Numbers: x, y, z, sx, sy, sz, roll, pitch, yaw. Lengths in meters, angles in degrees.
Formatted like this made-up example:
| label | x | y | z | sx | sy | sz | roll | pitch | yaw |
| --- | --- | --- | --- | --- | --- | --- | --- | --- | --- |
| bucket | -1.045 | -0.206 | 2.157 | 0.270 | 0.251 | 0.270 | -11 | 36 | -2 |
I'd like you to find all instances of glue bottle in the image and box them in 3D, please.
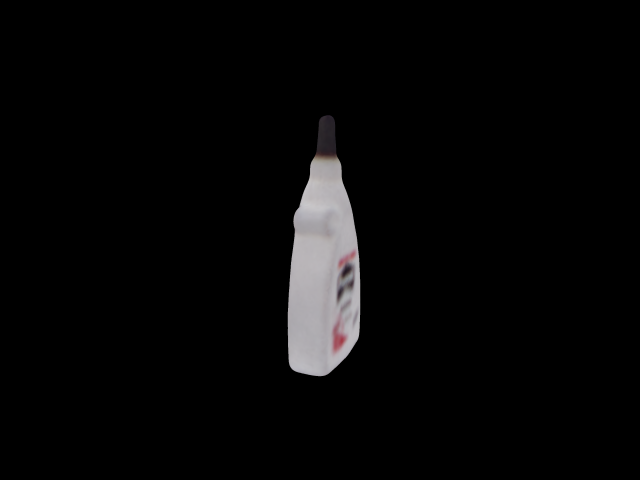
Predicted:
| label | x | y | z | sx | sy | sz | roll | pitch | yaw |
| --- | --- | --- | --- | --- | --- | --- | --- | --- | --- |
| glue bottle | 0.004 | 0.001 | 0.400 | 0.037 | 0.173 | 0.078 | 5 | 15 | 19 |
